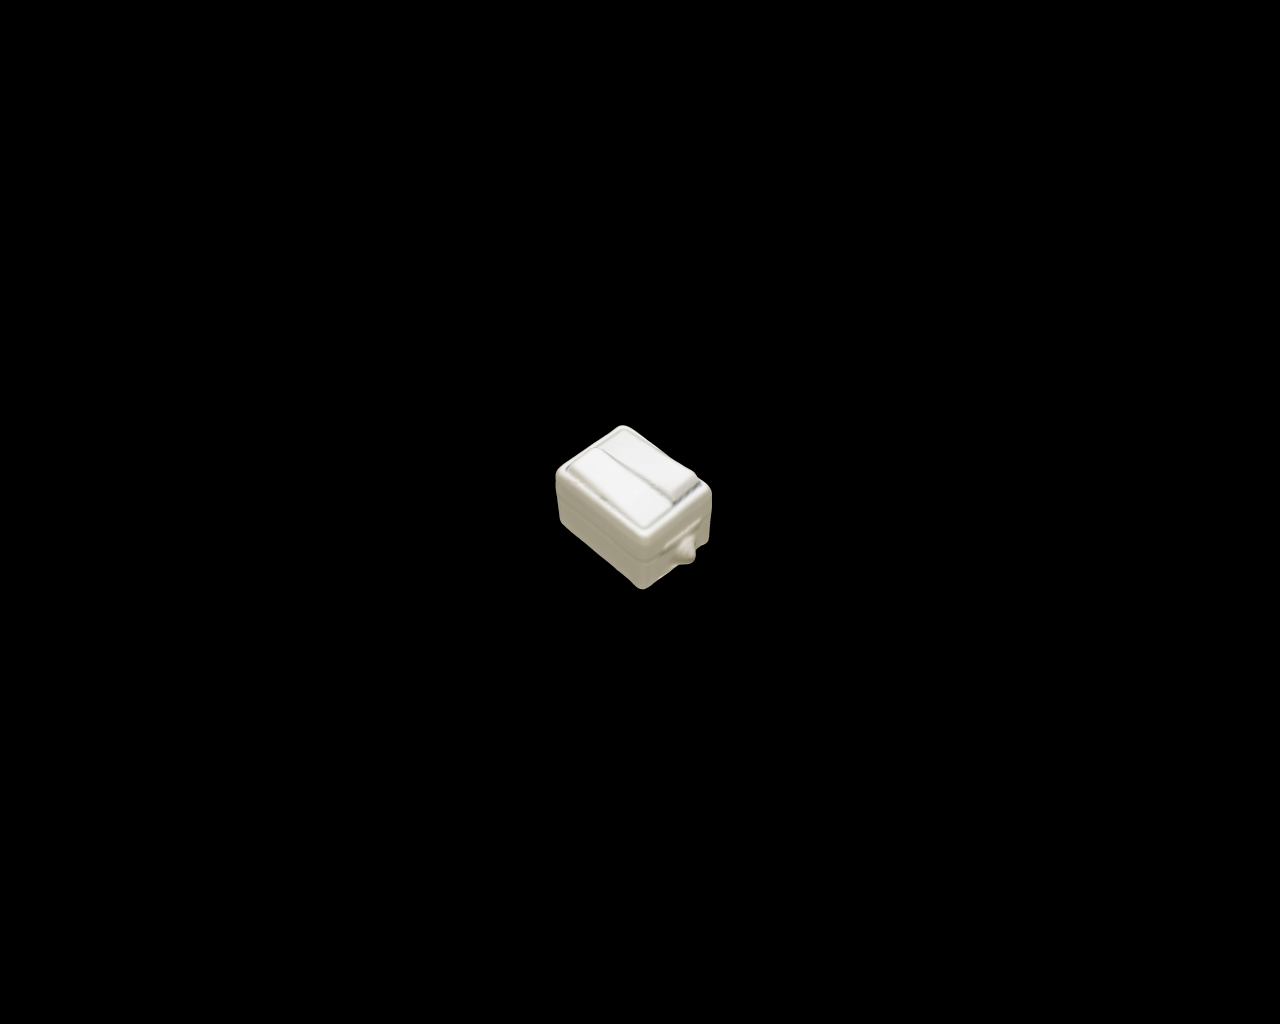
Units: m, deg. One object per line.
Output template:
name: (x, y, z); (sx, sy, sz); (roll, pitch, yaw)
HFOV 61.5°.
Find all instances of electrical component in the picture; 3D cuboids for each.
electrical component: (0.001, -0.003, 0.650); (0.062, 0.061, 0.096); (-36, 58, -27)
